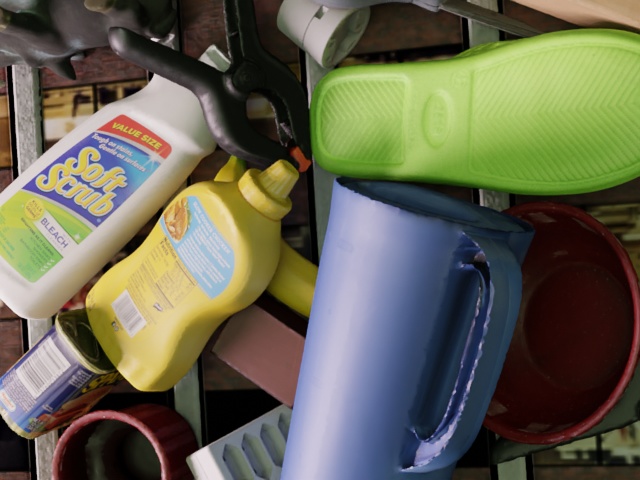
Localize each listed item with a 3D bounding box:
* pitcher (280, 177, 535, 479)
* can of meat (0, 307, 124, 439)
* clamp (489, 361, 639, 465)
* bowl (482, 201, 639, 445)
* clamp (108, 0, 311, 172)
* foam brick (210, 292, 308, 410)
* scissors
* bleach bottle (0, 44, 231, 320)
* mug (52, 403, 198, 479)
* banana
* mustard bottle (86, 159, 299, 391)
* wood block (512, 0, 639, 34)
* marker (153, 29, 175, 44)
[{"bbox_3d":[0.051,0.088,0.695,0.145,0.149,0.243,16,100,18],"label":"pitcher"},{"bbox_3d":[-0.189,0.099,0.811,0.084,0.102,0.057,-43,80,13],"label":"can of meat"},{"bbox_3d":[0.225,0.117,0.735,0.165,0.036,0.210,27,98,15],"label":"clamp"},{"bbox_3d":[0.159,0.057,0.722,0.162,0.055,0.162,-10,76,46],"label":"bowl"},{"bbox_3d":[-0.057,-0.126,0.775,0.120,0.039,0.171,-48,113,-11],"label":"clamp"},{"bbox_3d":[-0.033,0.081,0.794,0.078,0.053,0.051,34,98,13],"label":"foam brick"},{"bbox_3d":[0.065,-0.168,0.758,0.202,0.096,0.016,32,137,14],"label":"scissors"},{"bbox_3d":[-0.163,-0.056,0.824,0.251,0.068,0.102,-45,80,8],"label":"bleach bottle"},{"bbox_3d":[-0.132,0.176,0.806,0.117,0.081,0.093,33,98,12],"label":"mug"},{"bbox_3d":[-0.021,0.011,0.799,0.070,0.037,0.198,-44,80,12],"label":"banana"},{"bbox_3d":[-0.084,0.015,0.767,0.192,0.058,0.096,-46,61,19],"label":"mustard bottle"},{"bbox_3d":[0.179,-0.197,0.718,0.206,0.090,0.090,24,96,14],"label":"wood block"},{"bbox_3d":[-0.150,-0.208,0.840,0.020,0.020,0.121,-31,83,13],"label":"marker"}]
